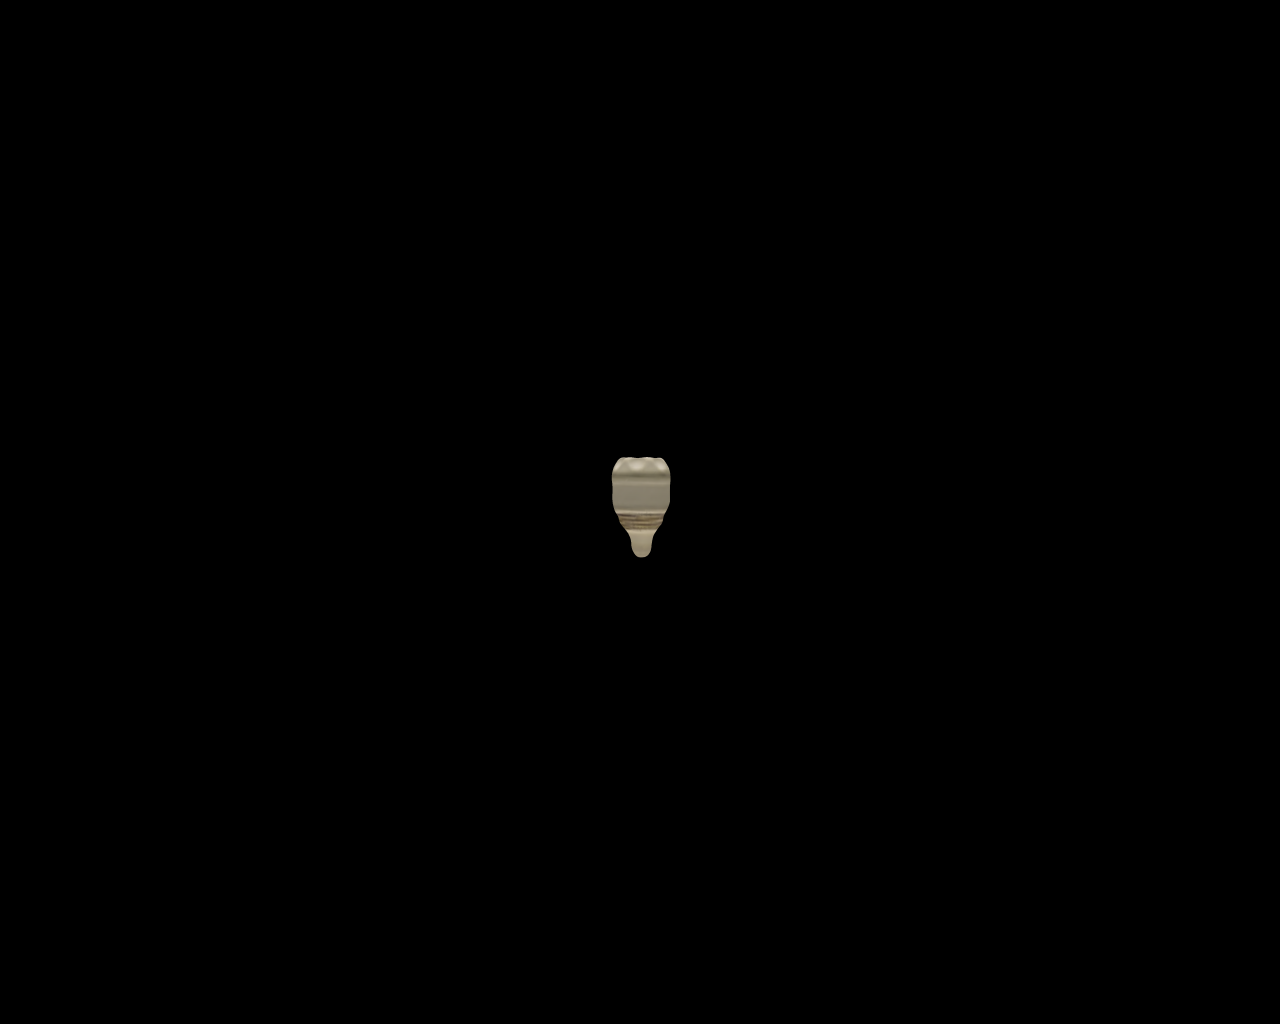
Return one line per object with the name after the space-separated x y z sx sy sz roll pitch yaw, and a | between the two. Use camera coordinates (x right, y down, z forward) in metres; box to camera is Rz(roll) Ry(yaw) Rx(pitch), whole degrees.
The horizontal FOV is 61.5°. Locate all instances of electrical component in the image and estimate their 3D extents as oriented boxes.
0.001 -0.003 0.650 0.035 0.061 0.035 0 2 0 | electrical component
